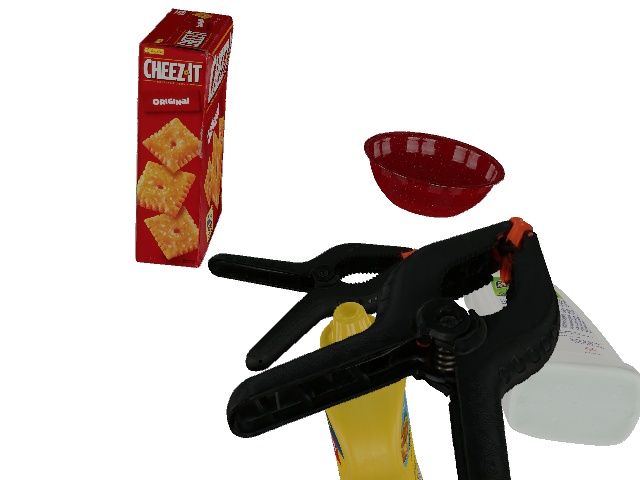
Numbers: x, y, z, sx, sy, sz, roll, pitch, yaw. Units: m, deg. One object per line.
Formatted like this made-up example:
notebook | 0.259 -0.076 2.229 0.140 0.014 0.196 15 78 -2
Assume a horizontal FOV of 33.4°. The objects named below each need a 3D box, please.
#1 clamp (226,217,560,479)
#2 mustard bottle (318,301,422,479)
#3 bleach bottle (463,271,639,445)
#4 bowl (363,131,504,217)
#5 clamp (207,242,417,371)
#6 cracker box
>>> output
clamp | 0.058 0.053 0.446 0.120 0.039 0.171 34 53 23
mustard bottle | 0.031 0.113 0.673 0.058 0.191 0.096 -7 40 4
bleach bottle | 0.179 0.072 0.883 0.102 0.068 0.251 7 22 -5
bowl | 0.124 -0.070 1.211 0.162 0.055 0.162 8 26 -4
clamp | 0.002 0.053 1.047 0.210 0.036 0.164 -10 40 -6
cracker box | -0.132 -0.104 1.047 0.072 0.214 0.164 6 23 0
